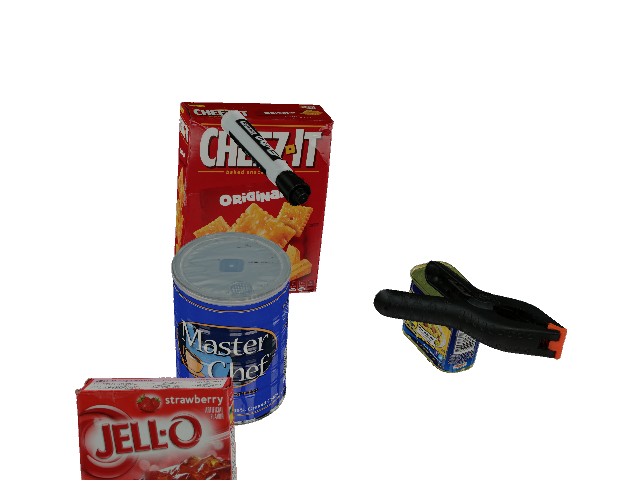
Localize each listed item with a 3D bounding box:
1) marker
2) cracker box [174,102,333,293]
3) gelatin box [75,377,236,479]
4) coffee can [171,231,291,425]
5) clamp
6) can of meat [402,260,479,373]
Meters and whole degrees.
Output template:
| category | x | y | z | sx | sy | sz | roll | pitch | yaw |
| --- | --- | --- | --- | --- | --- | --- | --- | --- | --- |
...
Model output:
| category | x | y | z | sx | sy | sz | roll | pitch | yaw |
| --- | --- | --- | --- | --- | --- | --- | --- | --- | --- |
| marker | -0.041 | -0.061 | 0.788 | 0.020 | 0.020 | 0.121 | 0 | 32 | -34 |
| cracker box | -0.078 | -0.044 | 1.207 | 0.164 | 0.214 | 0.072 | -1 | 23 | -17 |
| gelatin box | -0.094 | 0.118 | 0.616 | 0.089 | 0.073 | 0.030 | -1 | 7 | 3 |
| coffee can | -0.079 | 0.078 | 0.949 | 0.103 | 0.140 | 0.103 | 2 | 34 | -2 |
| clamp | 0.146 | 0.063 | 0.990 | 0.172 | 0.039 | 0.120 | 19 | 30 | 17 |
| can of meat | 0.139 | 0.087 | 1.197 | 0.057 | 0.084 | 0.102 | -14 | 40 | -28 |
